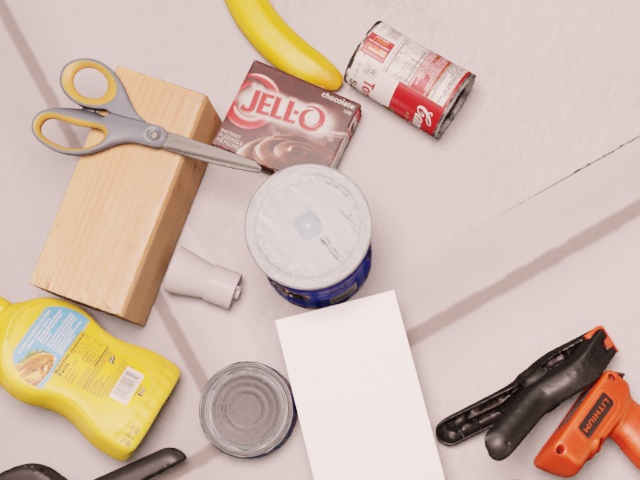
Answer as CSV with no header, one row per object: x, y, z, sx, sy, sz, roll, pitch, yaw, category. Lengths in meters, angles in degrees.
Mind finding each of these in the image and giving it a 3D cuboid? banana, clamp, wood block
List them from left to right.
-0.221,0.240,0.935,0.210,0.036,0.164,16,81,9,clamp
-0.170,-0.036,0.958,0.091,0.090,0.206,19,81,7,wood block
-0.048,-0.218,1.011,0.069,0.037,0.198,-25,79,0,banana
0.177,0.132,0.914,0.171,0.120,0.039,-31,100,-24,clamp

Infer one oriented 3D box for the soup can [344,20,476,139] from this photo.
0.082,-0.147,0.974,0.102,0.068,0.068,33,83,9,soup can

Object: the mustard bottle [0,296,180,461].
-0.224,0.105,0.927,0.191,0.058,0.096,32,55,-3,mustard bottle

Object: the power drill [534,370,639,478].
0.274,0.213,0.880,0.188,0.057,0.184,38,60,8,power drill

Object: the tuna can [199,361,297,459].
-0.063,0.150,0.945,0.086,0.034,0.086,-1,79,3,tuna can

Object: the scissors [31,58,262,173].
-0.146,-0.108,0.915,0.202,0.016,0.096,2,79,5,scissors

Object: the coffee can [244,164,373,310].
-0.006,0.001,0.915,0.103,0.140,0.103,-1,79,3,coffee can

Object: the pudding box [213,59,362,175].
-0.030,-0.103,0.987,0.113,0.039,0.090,24,82,8,pudding box
